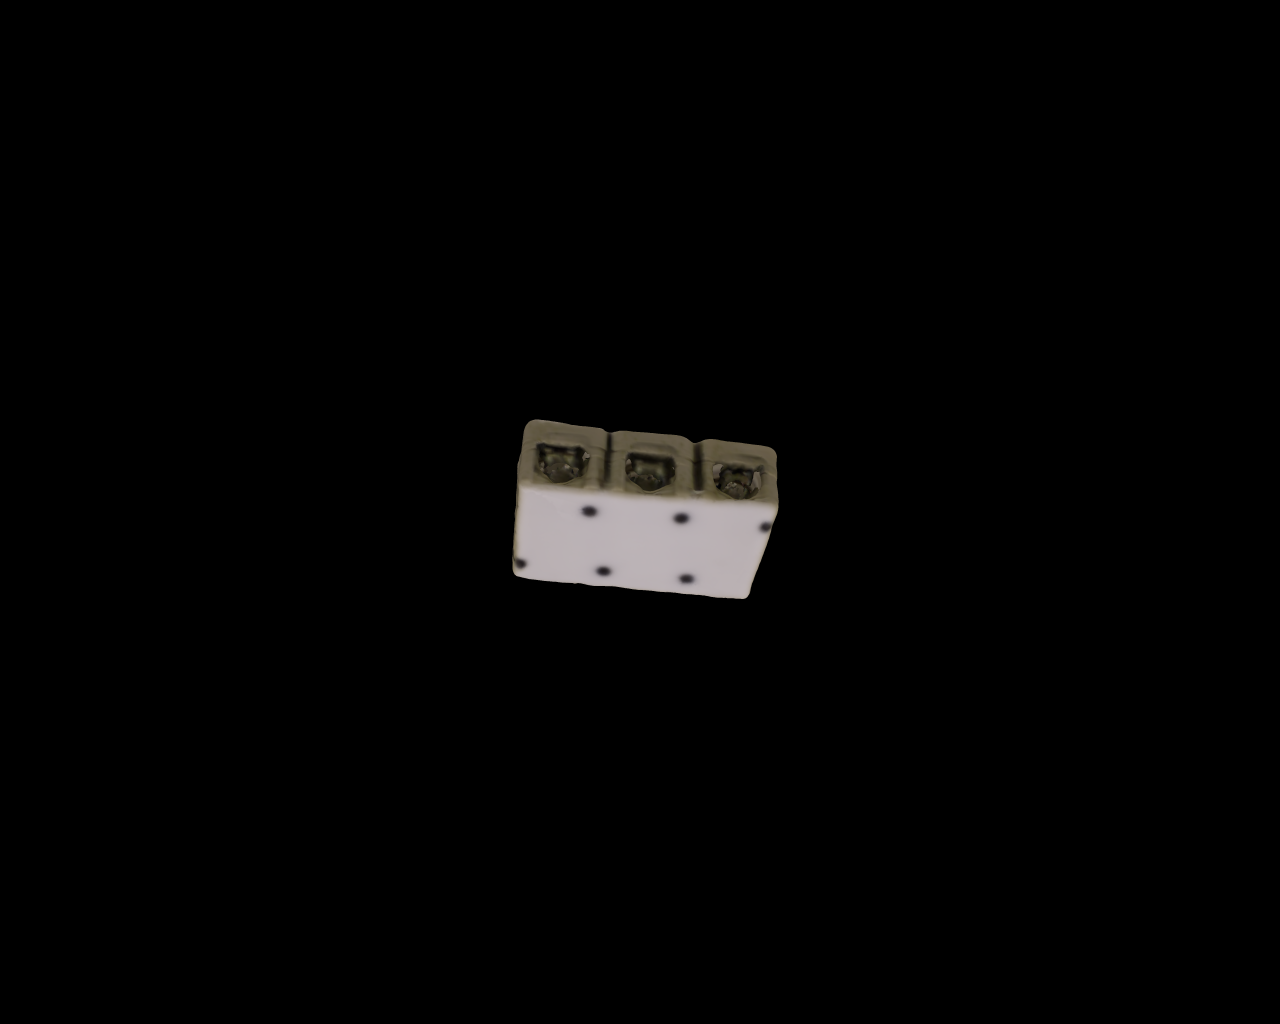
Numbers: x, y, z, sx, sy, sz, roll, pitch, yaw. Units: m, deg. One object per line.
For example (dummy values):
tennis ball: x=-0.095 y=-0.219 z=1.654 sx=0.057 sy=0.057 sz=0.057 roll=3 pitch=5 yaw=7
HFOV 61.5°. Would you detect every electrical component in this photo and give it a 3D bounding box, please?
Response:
electrical component: x=0.001 y=-0.003 z=0.650 sx=0.150 sy=0.062 sz=0.089 roll=6 pitch=-43 yaw=-7
